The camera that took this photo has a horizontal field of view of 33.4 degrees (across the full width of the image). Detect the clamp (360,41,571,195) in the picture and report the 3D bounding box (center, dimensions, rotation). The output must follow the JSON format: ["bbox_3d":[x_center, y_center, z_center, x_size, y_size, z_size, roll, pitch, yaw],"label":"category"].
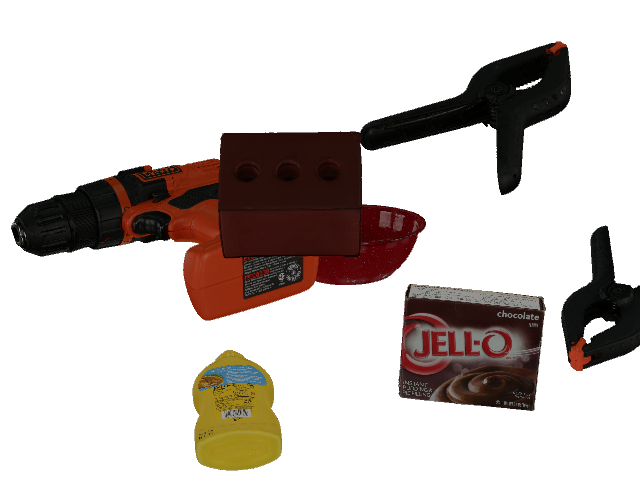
[{"bbox_3d":[0.161,-0.113,0.936,0.209,0.036,0.165,-33,41,-24],"label":"clamp"}]

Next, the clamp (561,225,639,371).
[{"bbox_3d":[0.271,0.050,0.997,0.171,0.039,0.120,-36,41,-27],"label":"clamp"}]

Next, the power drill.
[{"bbox_3d":[-0.105,-0.006,0.766,0.184,0.057,0.188,-18,30,-33],"label":"power drill"}]

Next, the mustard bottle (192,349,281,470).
[{"bbox_3d":[-0.101,0.187,1.249,0.096,0.058,0.191,-5,28,-6],"label":"mustard bottle"}]

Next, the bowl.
[{"bbox_3d":[0.029,0.007,1.098,0.162,0.055,0.162,-2,15,0],"label":"bowl"}]

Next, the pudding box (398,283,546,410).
[{"bbox_3d":[0.122,0.086,0.870,0.113,0.090,0.039,4,21,7],"label":"pudding box"}]

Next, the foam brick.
[{"bbox_3d":[-0.016,-0.025,0.586,0.078,0.053,0.051,-1,-30,2],"label":"foam brick"}]
